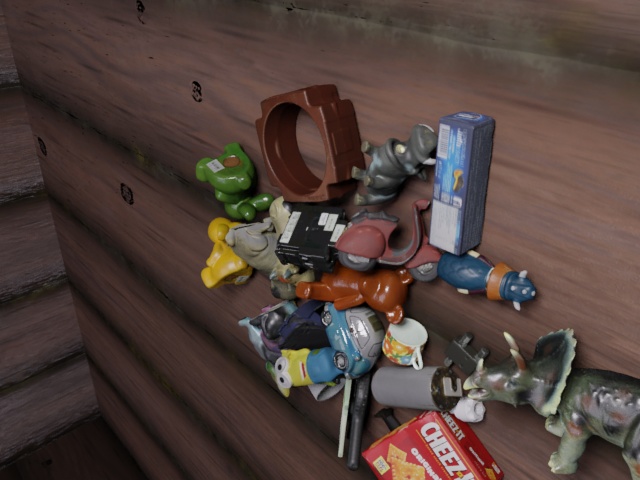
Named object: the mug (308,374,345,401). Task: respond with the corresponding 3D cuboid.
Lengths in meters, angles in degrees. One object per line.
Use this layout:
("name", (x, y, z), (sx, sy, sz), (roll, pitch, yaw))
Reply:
("mug", (-0.001, 0.308, 1.241), (0.107, 0.081, 0.109), (54, 153, 32))

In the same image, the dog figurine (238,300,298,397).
("dog figurine", (-0.087, 0.262, 1.291), (0.192, 0.108, 0.219), (-21, 97, 50))

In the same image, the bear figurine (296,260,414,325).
("bear figurine", (0.067, 0.080, 0.990), (0.196, 0.132, 0.120), (13, 84, 54))

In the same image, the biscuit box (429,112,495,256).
("biscuit box", (0.207, -0.082, 0.790), (0.059, 0.063, 0.202), (26, 127, 41))

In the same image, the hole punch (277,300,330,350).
("hole punch", (-0.027, 0.178, 1.157), (0.142, 0.116, 0.092), (130, 140, -50))

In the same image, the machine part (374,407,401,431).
("machine part", (0.169, 0.413, 1.121), (0.139, 0.039, 0.084), (54, 149, 12))

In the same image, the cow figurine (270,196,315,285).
("cow figurine", (-0.051, 0.005, 1.090), (0.086, 0.127, 0.194), (-2, 105, 53))

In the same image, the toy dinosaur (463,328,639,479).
("toy dinosaur", (0.402, 0.240, 0.696), (0.405, 0.131, 0.192), (17, 122, 37))

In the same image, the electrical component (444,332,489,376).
("electrical component", (0.249, 0.200, 0.923), (0.063, 0.021, 0.094), (46, 138, 23))

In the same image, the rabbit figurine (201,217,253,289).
("rabbit figurine", (-0.237, 0.016, 1.330), (0.162, 0.122, 0.173), (121, 136, -54))

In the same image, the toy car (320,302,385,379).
("toy car", (0.077, 0.186, 1.069), (0.103, 0.109, 0.161), (-26, 76, 29))

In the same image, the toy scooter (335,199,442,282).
("toy scooter", (0.120, -0.010, 0.892), (0.184, 0.075, 0.135), (10, 104, 4))

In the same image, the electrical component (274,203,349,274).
("electrical component", (-0.002, -0.003, 0.981), (0.134, 0.115, 0.058), (9, 151, 25))

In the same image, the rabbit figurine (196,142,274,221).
("rabbit figurine", (-0.178, -0.111, 1.217), (0.159, 0.121, 0.170), (33, 150, 27))

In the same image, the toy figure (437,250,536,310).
("toy figure", (0.254, 0.056, 0.814), (0.155, 0.058, 0.064), (19, 128, 38))

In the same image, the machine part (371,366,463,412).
("machine part", (0.175, 0.274, 0.998), (0.243, 0.079, 0.079), (-19, 94, 55))

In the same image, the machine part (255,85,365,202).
("machine part", (-0.019, -0.175, 0.990), (0.202, 0.087, 0.200), (3, 111, 48))

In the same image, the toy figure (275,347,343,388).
("toy figure", (-0.013, 0.274, 1.146), (0.180, 0.089, 0.082), (-18, 53, 25))

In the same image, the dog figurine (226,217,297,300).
("dog figurine", (-0.117, 0.053, 1.164), (0.121, 0.172, 0.190), (3, 104, 61))

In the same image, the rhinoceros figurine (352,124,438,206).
("rhinoceros figurine", (0.118, -0.112, 0.846), (0.190, 0.112, 0.073), (127, 143, -63))
